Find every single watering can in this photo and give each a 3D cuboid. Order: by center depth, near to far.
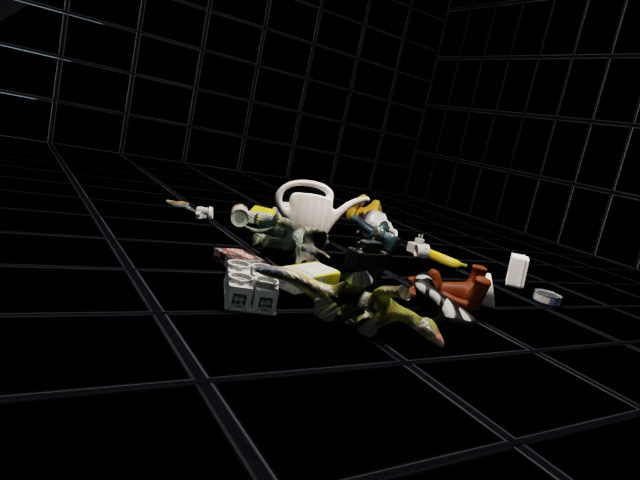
[{"bbox_3d":[0.006,-0.092,1.834,0.347,0.226,0.103,10,-8,-13],"label":"watering can"}]

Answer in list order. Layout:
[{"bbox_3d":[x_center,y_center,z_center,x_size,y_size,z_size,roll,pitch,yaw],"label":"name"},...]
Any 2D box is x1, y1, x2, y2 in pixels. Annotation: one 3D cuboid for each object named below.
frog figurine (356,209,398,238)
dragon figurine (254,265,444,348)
[{"bbox_3d":[0.248,-0.051,2.148,0.160,0.119,0.140,24,46,13],"label":"frog figurine"},{"bbox_3d":[0.074,0.138,1.117,0.412,0.123,0.240,20,-10,16],"label":"dragon figurine"}]
